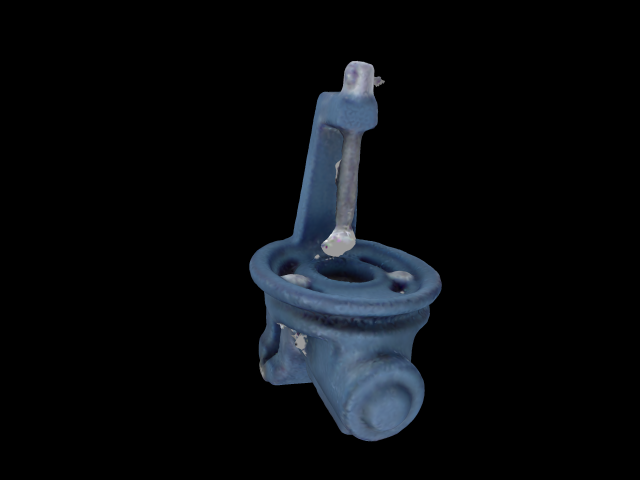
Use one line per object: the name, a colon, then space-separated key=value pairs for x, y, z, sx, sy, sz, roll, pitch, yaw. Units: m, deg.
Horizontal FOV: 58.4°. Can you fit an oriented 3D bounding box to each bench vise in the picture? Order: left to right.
bench vise: x=-0.006 y=0.002 z=0.393 sx=0.122 sy=0.220 sz=0.206 roll=-2 pitch=3 yaw=-37
